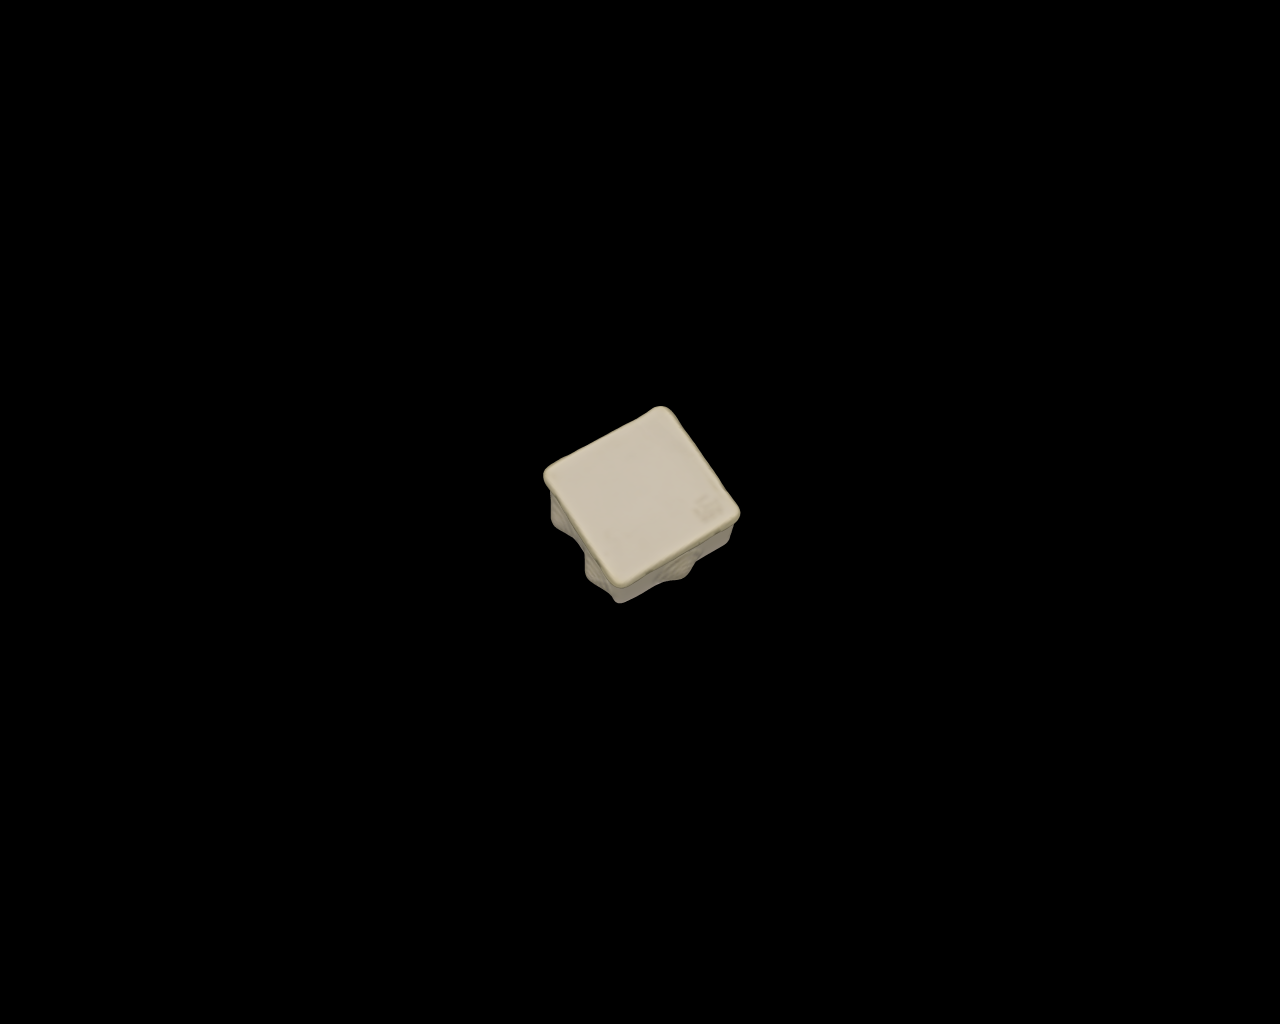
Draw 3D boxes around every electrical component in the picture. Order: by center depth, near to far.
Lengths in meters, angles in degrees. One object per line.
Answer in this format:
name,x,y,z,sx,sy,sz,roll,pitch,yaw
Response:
electrical component,0.001,-0.003,0.650,0.100,0.100,0.048,-30,-19,-12
